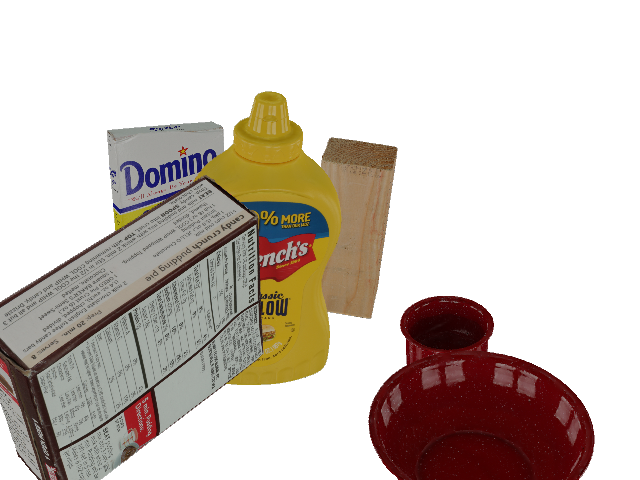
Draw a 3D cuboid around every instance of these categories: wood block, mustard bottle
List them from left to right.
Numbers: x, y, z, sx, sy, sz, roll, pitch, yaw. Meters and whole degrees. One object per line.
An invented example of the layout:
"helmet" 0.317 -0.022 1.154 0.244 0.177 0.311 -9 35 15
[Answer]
"mustard bottle" -0.036 -0.001 0.661 0.096 0.192 0.058 1 31 -8
"wood block" 0.039 -0.017 1.370 0.090 0.206 0.090 9 25 4

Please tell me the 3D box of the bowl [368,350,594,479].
"bowl" 0.116 0.153 0.785 0.162 0.055 0.162 -1 35 0

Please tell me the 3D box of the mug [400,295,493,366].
"mug" 0.135 0.110 1.092 0.093 0.081 0.117 17 39 29

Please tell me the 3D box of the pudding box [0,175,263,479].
"pudding box" -0.074 0.039 0.427 0.039 0.090 0.113 34 55 28

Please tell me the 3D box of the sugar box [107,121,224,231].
"sugar box" -0.124 -0.007 0.895 0.093 0.176 0.048 -8 16 -18
